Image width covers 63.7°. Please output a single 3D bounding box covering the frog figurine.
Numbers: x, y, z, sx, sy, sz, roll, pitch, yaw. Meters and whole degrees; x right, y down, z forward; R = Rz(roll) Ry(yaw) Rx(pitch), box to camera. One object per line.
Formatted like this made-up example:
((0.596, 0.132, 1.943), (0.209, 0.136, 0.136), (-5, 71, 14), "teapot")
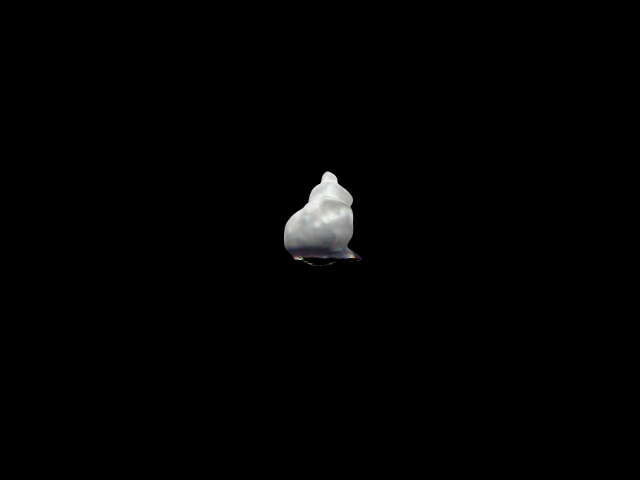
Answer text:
((0.003, -0.043, 0.850), (0.122, 0.161, 0.136), (6, -14, -22), "frog figurine")
